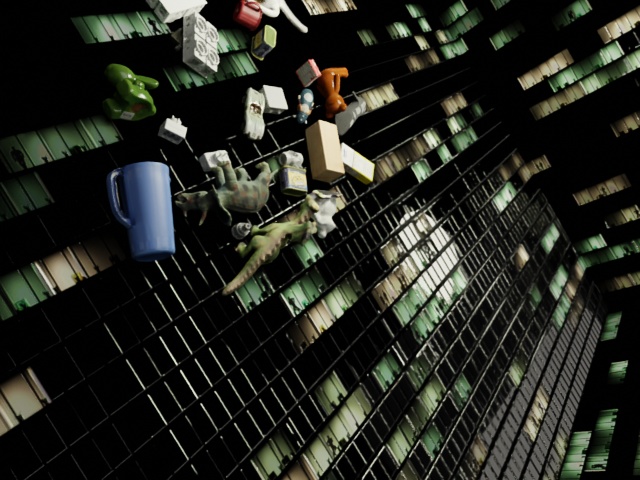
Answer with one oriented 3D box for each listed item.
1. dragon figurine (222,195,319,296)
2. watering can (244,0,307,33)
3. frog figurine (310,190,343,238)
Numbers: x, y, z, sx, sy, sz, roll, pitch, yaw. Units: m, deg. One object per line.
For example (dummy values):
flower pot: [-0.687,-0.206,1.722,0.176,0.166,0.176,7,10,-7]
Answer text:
dragon figurine: [-0.117,0.005,1.530,0.121,0.240,0.420,50,42,-20]
watering can: [-0.196,-0.970,2.058,0.346,0.102,0.229,17,58,-36]
frog figurine: [0.006,-0.091,1.810,0.138,0.123,0.157,-26,129,-66]
